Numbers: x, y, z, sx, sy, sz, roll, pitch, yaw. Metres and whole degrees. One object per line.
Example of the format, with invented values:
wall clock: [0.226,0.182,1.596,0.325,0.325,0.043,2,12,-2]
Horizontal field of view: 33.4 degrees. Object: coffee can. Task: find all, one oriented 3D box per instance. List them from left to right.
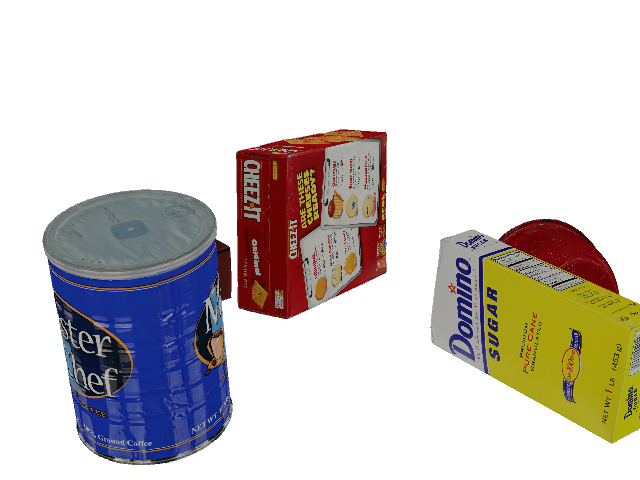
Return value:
coffee can: [-0.111,0.053,0.666,0.103,0.140,0.103,-2,29,1]

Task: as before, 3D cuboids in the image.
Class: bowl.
bowl: [0.221,0.061,0.982,0.161,0.162,0.055,0,2,-26]

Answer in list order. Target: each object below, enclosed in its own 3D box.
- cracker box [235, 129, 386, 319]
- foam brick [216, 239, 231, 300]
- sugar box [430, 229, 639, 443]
cracker box: [-0.005,-0.025,1.124,0.072,0.164,0.213,7,14,30]
foam brick: [-0.126,0.031,0.964,0.078,0.051,0.053,-18,28,-31]
sugar box: [0.158,0.065,0.780,0.048,0.093,0.176,-17,29,-40]
